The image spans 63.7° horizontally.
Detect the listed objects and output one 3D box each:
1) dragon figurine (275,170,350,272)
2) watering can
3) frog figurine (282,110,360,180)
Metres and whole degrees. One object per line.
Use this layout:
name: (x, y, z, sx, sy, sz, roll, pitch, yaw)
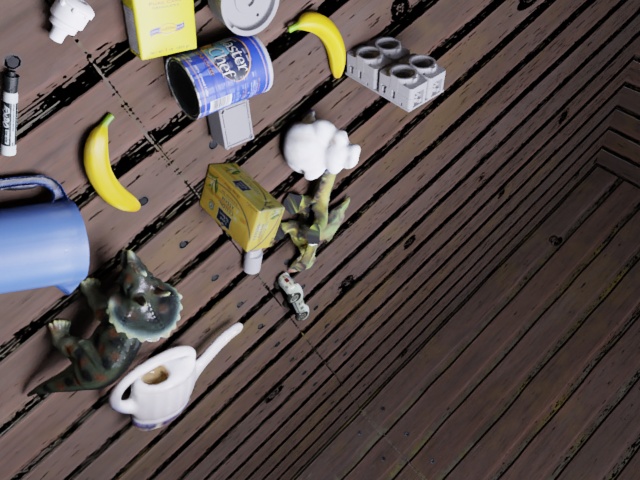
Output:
dragon figurine: (0.004, -0.066, 1.309, 0.404, 0.123, 0.245, -61, 165, 23)
watering can: (-0.342, 0.334, 1.257, 0.351, 0.105, 0.219, -20, 139, -40)
frog figurine: (0.000, -0.184, 1.080, 0.123, 0.162, 0.135, -10, 132, -45)
